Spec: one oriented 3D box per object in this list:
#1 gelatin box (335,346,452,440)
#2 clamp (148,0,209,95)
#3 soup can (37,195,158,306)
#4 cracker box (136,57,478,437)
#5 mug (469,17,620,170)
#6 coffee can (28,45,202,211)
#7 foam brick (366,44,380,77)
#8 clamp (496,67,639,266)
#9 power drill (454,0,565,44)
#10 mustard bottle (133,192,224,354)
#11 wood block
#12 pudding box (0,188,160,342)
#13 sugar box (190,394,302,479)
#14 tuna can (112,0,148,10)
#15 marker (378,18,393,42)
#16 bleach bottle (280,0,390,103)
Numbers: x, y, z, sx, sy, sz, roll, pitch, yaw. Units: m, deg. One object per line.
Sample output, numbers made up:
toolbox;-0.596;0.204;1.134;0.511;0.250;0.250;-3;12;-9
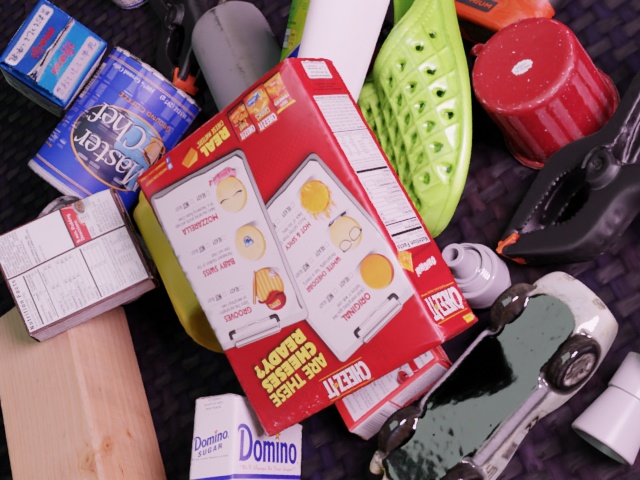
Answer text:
gelatin box;0.046;0.093;0.798;0.089;0.030;0.073;-41;49;11
clamp;-0.130;-0.229;1.072;0.120;0.039;0.171;-43;49;39
soup can;-0.201;0.011;0.962;0.069;0.102;0.068;-16;59;27
cracker box;-0.013;0.005;0.749;0.164;0.072;0.214;-34;81;32
mug;0.157;-0.116;0.796;0.093;0.081;0.117;-50;49;2
coffee can;-0.194;-0.098;1.013;0.103;0.102;0.140;34;87;41
foam brick;0.017;-0.149;0.913;0.051;0.078;0.053;17;79;38
clamp;0.203;-0.041;0.712;0.210;0.036;0.164;-47;33;29
power drill;0.173;-0.246;0.871;0.187;0.057;0.185;-54;46;0
mustard bottle;-0.111;0.007;0.906;0.058;0.096;0.192;-42;50;12
wood block;-0.205;0.146;0.903;0.091;0.090;0.206;-34;52;15
pudding box;-0.201;0.020;0.877;0.113;0.039;0.090;-25;79;-4
sugar box;-0.054;0.207;0.765;0.048;0.093;0.176;-11;61;29
tuna can;-0.205;-0.298;1.171;0.086;0.033;0.086;-16;58;27
marker;0.033;-0.216;0.975;0.020;0.020;0.121;-44;50;8
bleach bottle;-0.010;-0.090;0.820;0.103;0.068;0.251;-140;64;-73
